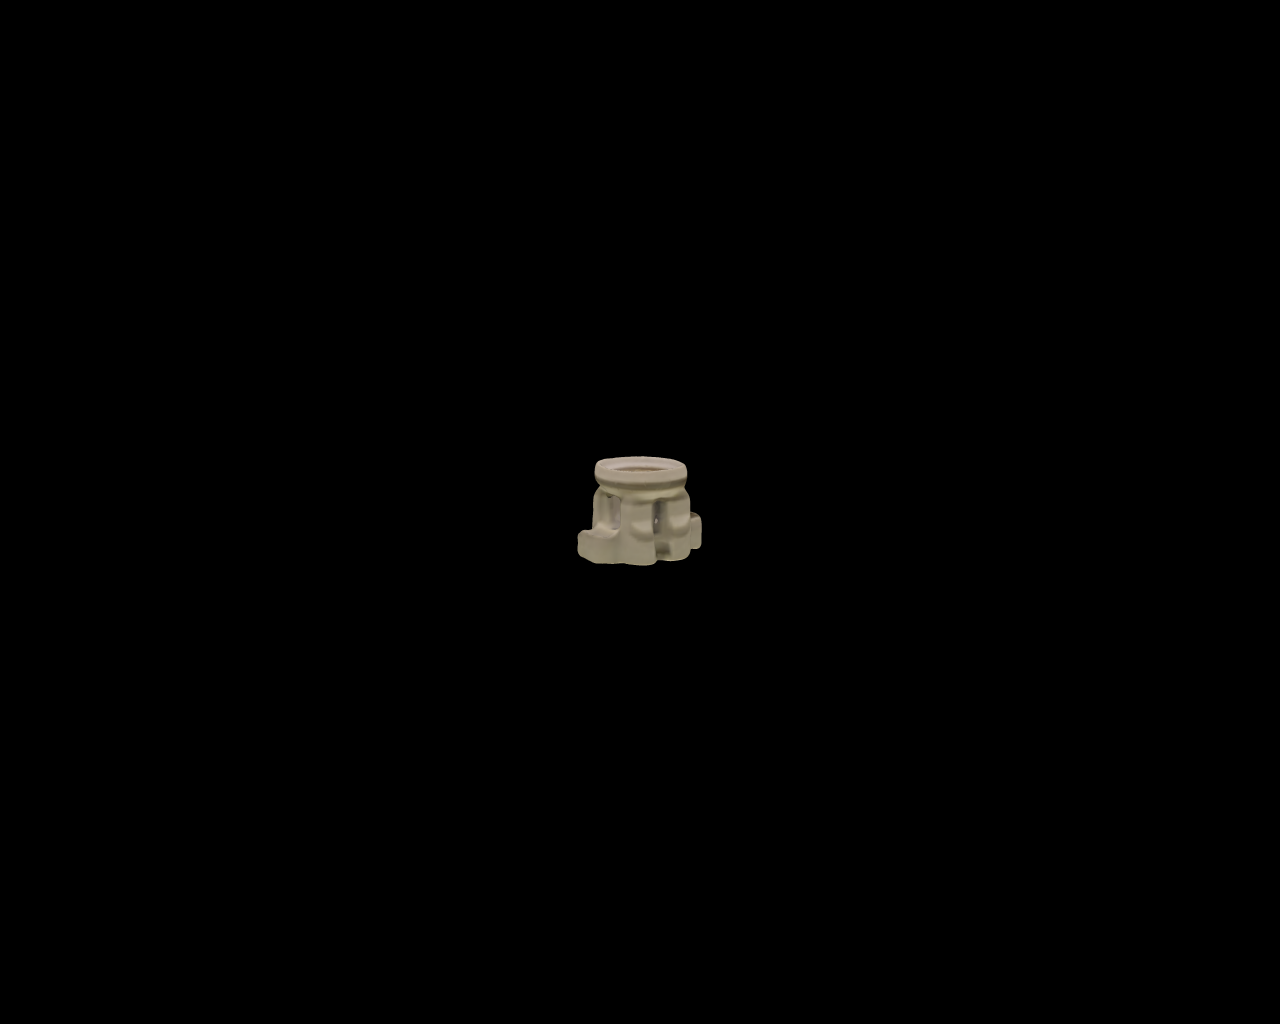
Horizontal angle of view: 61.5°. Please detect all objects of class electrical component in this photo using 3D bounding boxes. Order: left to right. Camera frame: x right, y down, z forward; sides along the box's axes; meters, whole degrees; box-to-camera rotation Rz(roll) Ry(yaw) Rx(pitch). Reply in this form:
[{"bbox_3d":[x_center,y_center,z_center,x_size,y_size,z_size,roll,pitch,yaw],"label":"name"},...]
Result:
[{"bbox_3d":[0.001,-0.003,0.650,0.078,0.057,0.058,-8,15,-30],"label":"electrical component"}]
